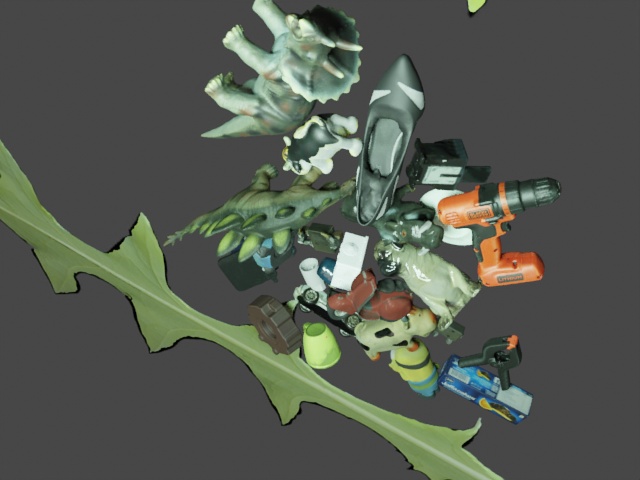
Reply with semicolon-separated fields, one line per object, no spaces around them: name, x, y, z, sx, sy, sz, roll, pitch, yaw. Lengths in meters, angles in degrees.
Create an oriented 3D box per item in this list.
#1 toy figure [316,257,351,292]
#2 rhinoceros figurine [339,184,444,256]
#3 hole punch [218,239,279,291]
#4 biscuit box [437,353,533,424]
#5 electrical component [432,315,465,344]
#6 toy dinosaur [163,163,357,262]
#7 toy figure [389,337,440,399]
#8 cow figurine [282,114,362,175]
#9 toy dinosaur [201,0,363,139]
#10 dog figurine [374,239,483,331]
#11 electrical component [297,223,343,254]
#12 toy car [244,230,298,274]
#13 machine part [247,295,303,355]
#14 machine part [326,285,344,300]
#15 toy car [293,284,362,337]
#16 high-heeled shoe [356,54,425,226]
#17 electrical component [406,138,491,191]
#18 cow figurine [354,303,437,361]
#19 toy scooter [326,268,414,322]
toy figure;0.068;0.091;1.165;0.154;0.058;0.064;30;150;-5
rhinoceros figurine;0.125;-0.042;0.922;0.191;0.112;0.073;24;138;26
hole punch;-0.167;0.044;1.277;0.116;0.092;0.142;-21;121;13
biscuit box;0.371;0.337;1.217;0.203;0.059;0.062;27;144;9
electrical component;0.277;0.190;1.150;0.063;0.021;0.094;29;143;6
toy dinosaur;-0.121;-0.053;1.022;0.472;0.198;0.105;-10;123;41
toy figure;0.233;0.299;1.262;0.089;0.082;0.180;-16;118;32
cow figurine;-0.017;-0.150;0.872;0.098;0.068;0.167;5;163;-36
toy dinosaur;-0.066;-0.237;0.846;0.192;0.131;0.404;37;150;-4
dog figurine;0.195;0.062;1.003;0.191;0.121;0.172;41;176;16
electrical component;-0.001;-0.003;1.117;0.102;0.045;0.078;14;138;25
toy car;-0.111;-0.007;1.161;0.103;0.109;0.161;45;159;20
machine part;-0.122;0.226;1.420;0.180;0.056;0.179;37;147;29
machine part;0.079;0.143;1.229;0.139;0.039;0.084;24;148;1
toy car;0.026;0.170;1.289;0.202;0.056;0.073;31;150;5
high-heeled shoe;0.091;-0.139;0.806;0.086;0.145;0.248;18;143;18
electrical component;0.199;-0.116;0.828;0.119;0.048;0.074;-3;144;-6
cow figurine;0.165;0.190;1.175;0.195;0.085;0.127;-21;131;31
toy scooter;0.109;0.103;1.035;0.184;0.075;0.135;1;139;-19
